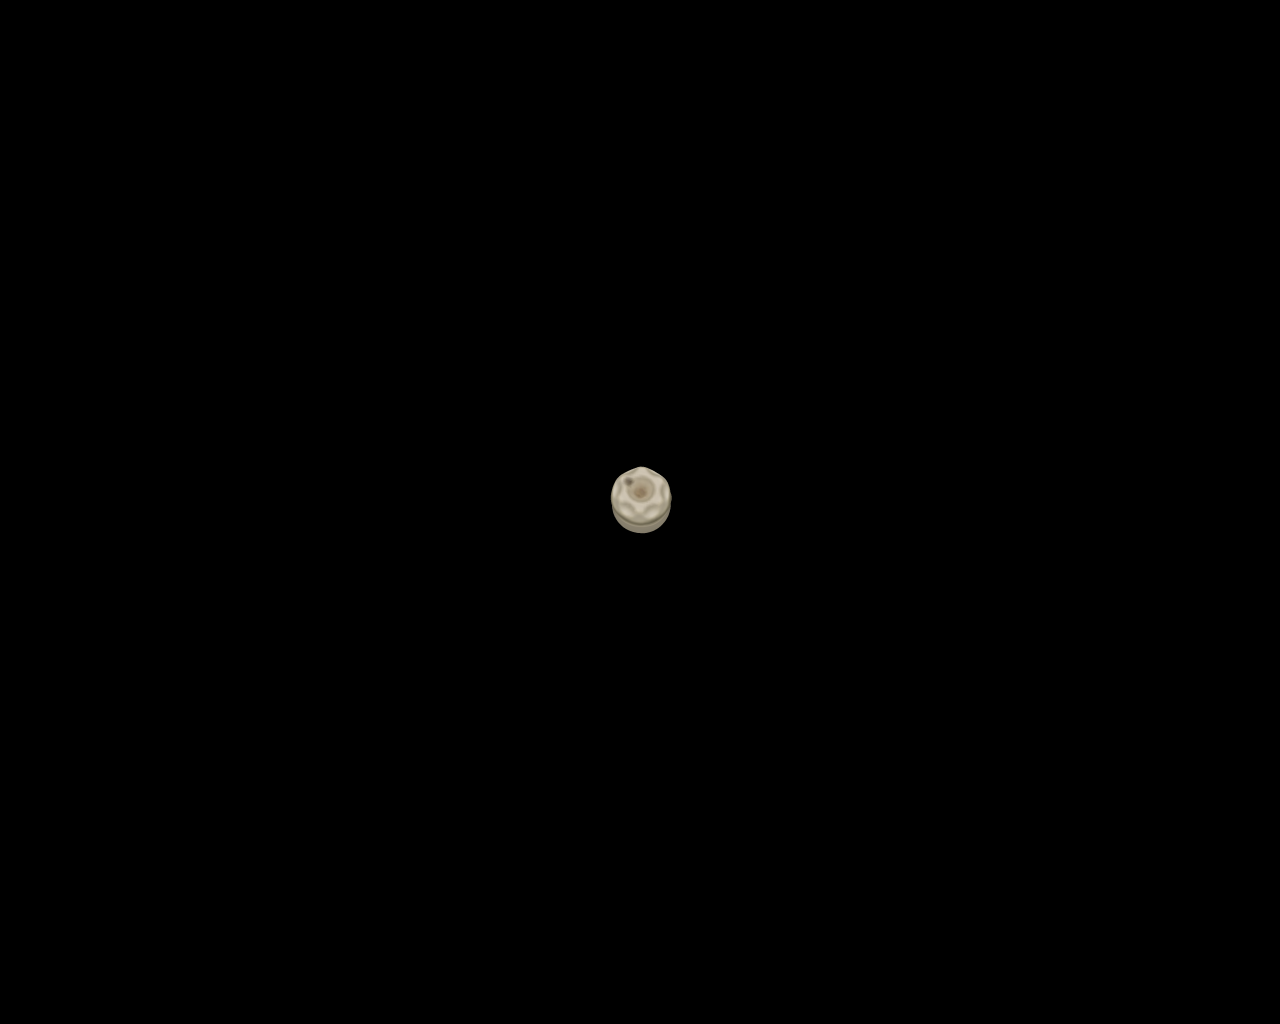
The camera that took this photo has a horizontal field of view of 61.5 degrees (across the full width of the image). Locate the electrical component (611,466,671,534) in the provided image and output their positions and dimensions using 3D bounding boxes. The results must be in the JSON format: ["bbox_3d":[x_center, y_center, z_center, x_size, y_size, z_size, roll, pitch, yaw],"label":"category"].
[{"bbox_3d":[0.001,-0.003,0.650,0.035,0.035,0.061,0,-21,0],"label":"electrical component"}]
